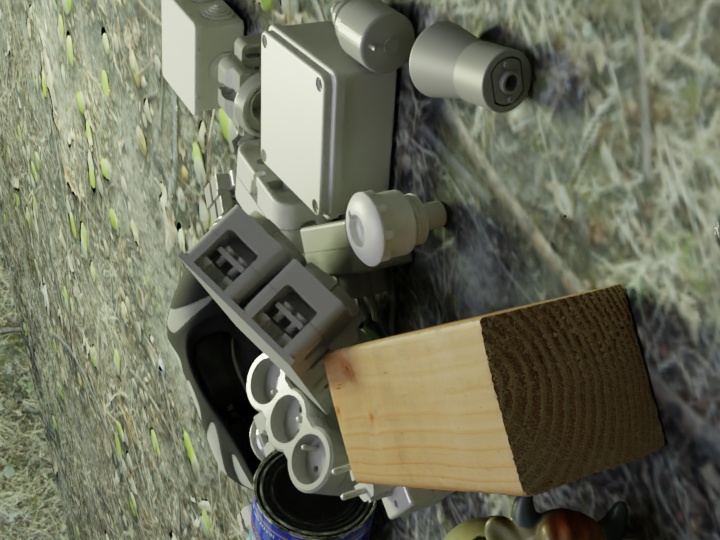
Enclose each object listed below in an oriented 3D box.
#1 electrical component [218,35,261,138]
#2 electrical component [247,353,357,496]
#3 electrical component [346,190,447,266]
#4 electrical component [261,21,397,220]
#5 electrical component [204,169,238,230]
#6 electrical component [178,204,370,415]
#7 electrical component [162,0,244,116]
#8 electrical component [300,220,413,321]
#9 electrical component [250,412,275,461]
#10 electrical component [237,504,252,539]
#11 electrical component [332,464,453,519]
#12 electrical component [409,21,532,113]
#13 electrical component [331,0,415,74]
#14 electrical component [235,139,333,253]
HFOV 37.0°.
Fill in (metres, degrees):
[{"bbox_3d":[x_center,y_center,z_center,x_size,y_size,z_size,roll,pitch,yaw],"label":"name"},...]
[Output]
[{"bbox_3d":[-0.080,-0.141,0.864,0.057,0.058,0.078,-129,36,-48],"label":"electrical component"},{"bbox_3d":[-0.033,0.126,0.883,0.052,0.074,0.138,-53,47,20],"label":"electrical component"},{"bbox_3d":[0.025,-0.030,0.689,0.048,0.062,0.048,39,136,53],"label":"electrical component"},{"bbox_3d":[-0.025,-0.109,0.763,0.108,0.056,0.108,46,141,48],"label":"electrical component"},{"bbox_3d":[-0.118,-0.057,0.999,0.066,0.048,0.055,146,117,-64],"label":"electrical component"},{"bbox_3d":[-0.051,0.031,0.772,0.105,0.060,0.186,43,171,16],"label":"electrical component"},{"bbox_3d":[-0.143,-0.200,0.976,0.099,0.048,0.099,51,144,44],"label":"electrical component"},{"bbox_3d":[0.000,0.000,0.774,0.083,0.047,0.075,-4,98,65],"label":"electrical component"},{"bbox_3d":[-0.067,0.147,0.973,0.057,0.058,0.078,-42,64,59],"label":"electrical component"},{"bbox_3d":[-0.086,0.261,1.069,0.078,0.058,0.057,124,131,-57],"label":"electrical component"},{"bbox_3d":[0.017,0.143,0.770,0.065,0.077,0.047,68,154,18],"label":"electrical component"},{"bbox_3d":[0.063,-0.111,0.597,0.065,0.044,0.044,33,130,50],"label":"electrical component"},{"bbox_3d":[0.004,-0.157,0.700,0.078,0.040,0.040,47,141,48],"label":"electrical component"},{"bbox_3d":[-0.062,-0.057,0.869,0.095,0.054,0.059,53,146,41],"label":"electrical component"}]
